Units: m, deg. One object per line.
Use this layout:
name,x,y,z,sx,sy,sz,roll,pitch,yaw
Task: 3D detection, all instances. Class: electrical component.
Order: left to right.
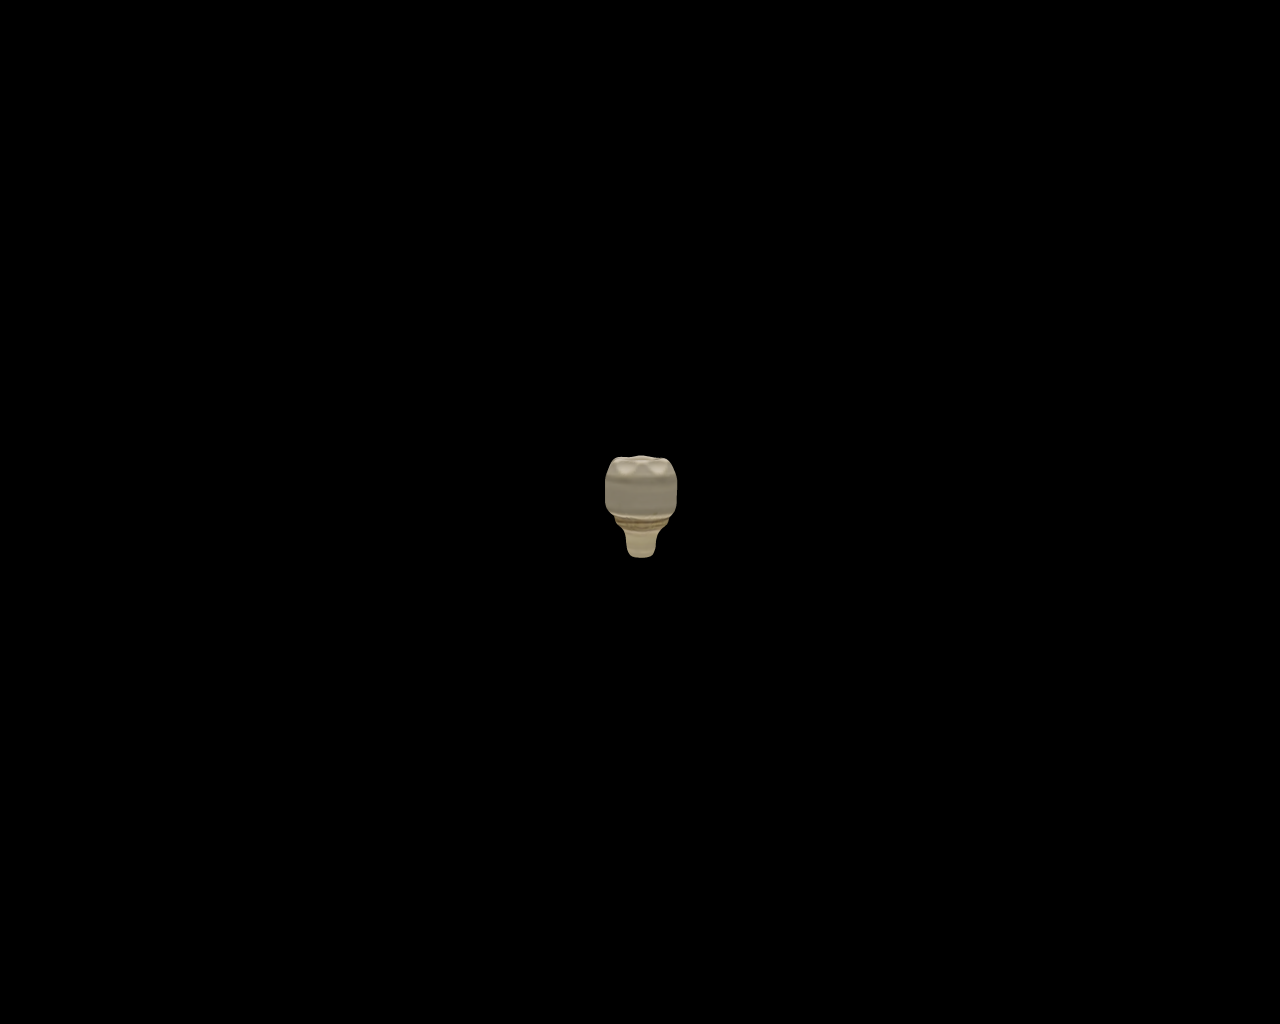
electrical component,0.001,-0.003,0.650,0.043,0.062,0.043,0,7,0
